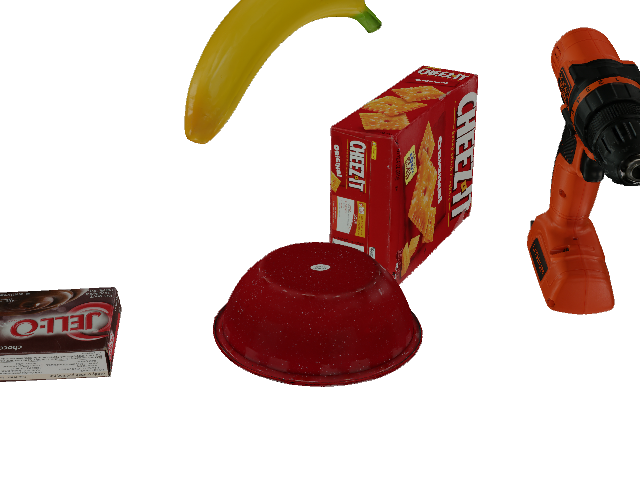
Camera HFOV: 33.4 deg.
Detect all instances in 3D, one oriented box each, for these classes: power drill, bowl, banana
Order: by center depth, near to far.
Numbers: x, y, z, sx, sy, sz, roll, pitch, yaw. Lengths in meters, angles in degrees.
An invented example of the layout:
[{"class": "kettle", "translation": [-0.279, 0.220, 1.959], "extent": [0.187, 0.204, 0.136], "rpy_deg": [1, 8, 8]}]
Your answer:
[{"class": "banana", "translation": [-0.026, -0.135, 0.696], "extent": [0.037, 0.069, 0.197], "rpy_deg": [-9, 23, 50]}, {"class": "power drill", "translation": [0.199, -0.040, 0.781], "extent": [0.057, 0.188, 0.184], "rpy_deg": [2, 35, 0]}, {"class": "bowl", "translation": [-0.001, 0.045, 0.810], "extent": [0.162, 0.055, 0.162], "rpy_deg": [1, 25, -1]}]

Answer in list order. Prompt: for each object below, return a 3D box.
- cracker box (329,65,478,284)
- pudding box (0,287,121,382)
[{"class": "cracker box", "translation": [0.085, -0.063, 1.046], "extent": [0.072, 0.164, 0.213], "rpy_deg": [14, 29, 26]}, {"class": "pudding box", "translation": [-0.240, 0.084, 0.955], "extent": [0.113, 0.039, 0.090], "rpy_deg": [-4, 33, -1]}]
